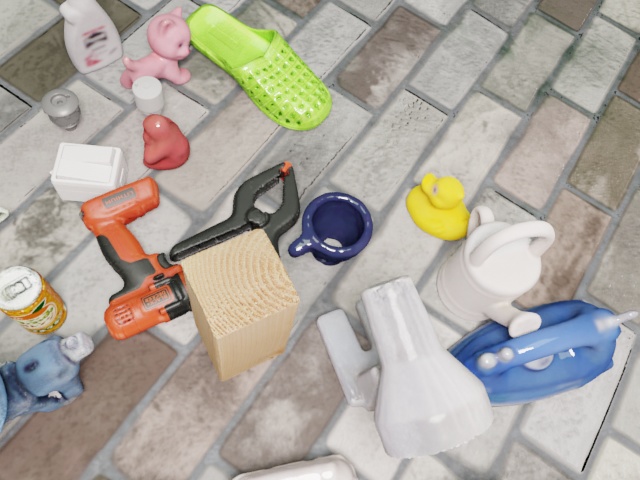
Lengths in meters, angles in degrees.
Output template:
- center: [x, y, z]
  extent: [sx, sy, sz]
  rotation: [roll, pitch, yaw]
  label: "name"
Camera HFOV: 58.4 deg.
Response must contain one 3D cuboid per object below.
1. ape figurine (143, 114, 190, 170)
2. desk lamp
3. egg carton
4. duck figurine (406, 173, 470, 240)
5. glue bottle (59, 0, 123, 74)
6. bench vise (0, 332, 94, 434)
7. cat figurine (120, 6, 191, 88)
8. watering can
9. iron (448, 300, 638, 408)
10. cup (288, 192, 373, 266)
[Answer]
- center: [-0.219, -0.141, 0.789]
  extent: [0.076, 0.092, 0.078]
  rotation: [26, 65, 4]
  label: "ape figurine"
- center: [0.083, 0.138, 0.641]
  extent: [0.118, 0.213, 0.203]
  rotation: [-19, 70, -16]
  label: "desk lamp"
- center: [-0.026, 0.302, 0.630]
  extent: [0.150, 0.069, 0.107]
  rotation: [-8, 67, -12]
  label: "egg carton"
- center: [0.178, -0.053, 0.812]
  extent: [0.104, 0.086, 0.078]
  rotation: [41, 67, 11]
  label: "duck figurine"
- center: [-0.329, -0.313, 0.805]
  extent: [0.078, 0.173, 0.037]
  rotation: [-38, 76, -21]
  label: "glue bottle"
- center: [-0.346, 0.140, 0.572]
  extent: [0.121, 0.219, 0.208]
  rotation: [38, 66, 10]
  label: "bench vise"
- center: [-0.235, -0.277, 0.834]
  extent: [0.067, 0.118, 0.128]
  rotation: [42, 67, 11]
  label: "cat figurine"
- center: [0.228, 0.035, 0.720]
  extent: [0.101, 0.194, 0.172]
  rotation: [-27, 72, -18]
  label: "watering can"
- center: [0.256, 0.139, 0.706]
  extent: [0.259, 0.141, 0.118]
  rotation: [-14, 68, -14]
  label: "iron"
- center: [0.007, 0.003, 0.756]
  extent: [0.118, 0.095, 0.091]
  rotation: [-30, 73, -20]
  label: "cup"
